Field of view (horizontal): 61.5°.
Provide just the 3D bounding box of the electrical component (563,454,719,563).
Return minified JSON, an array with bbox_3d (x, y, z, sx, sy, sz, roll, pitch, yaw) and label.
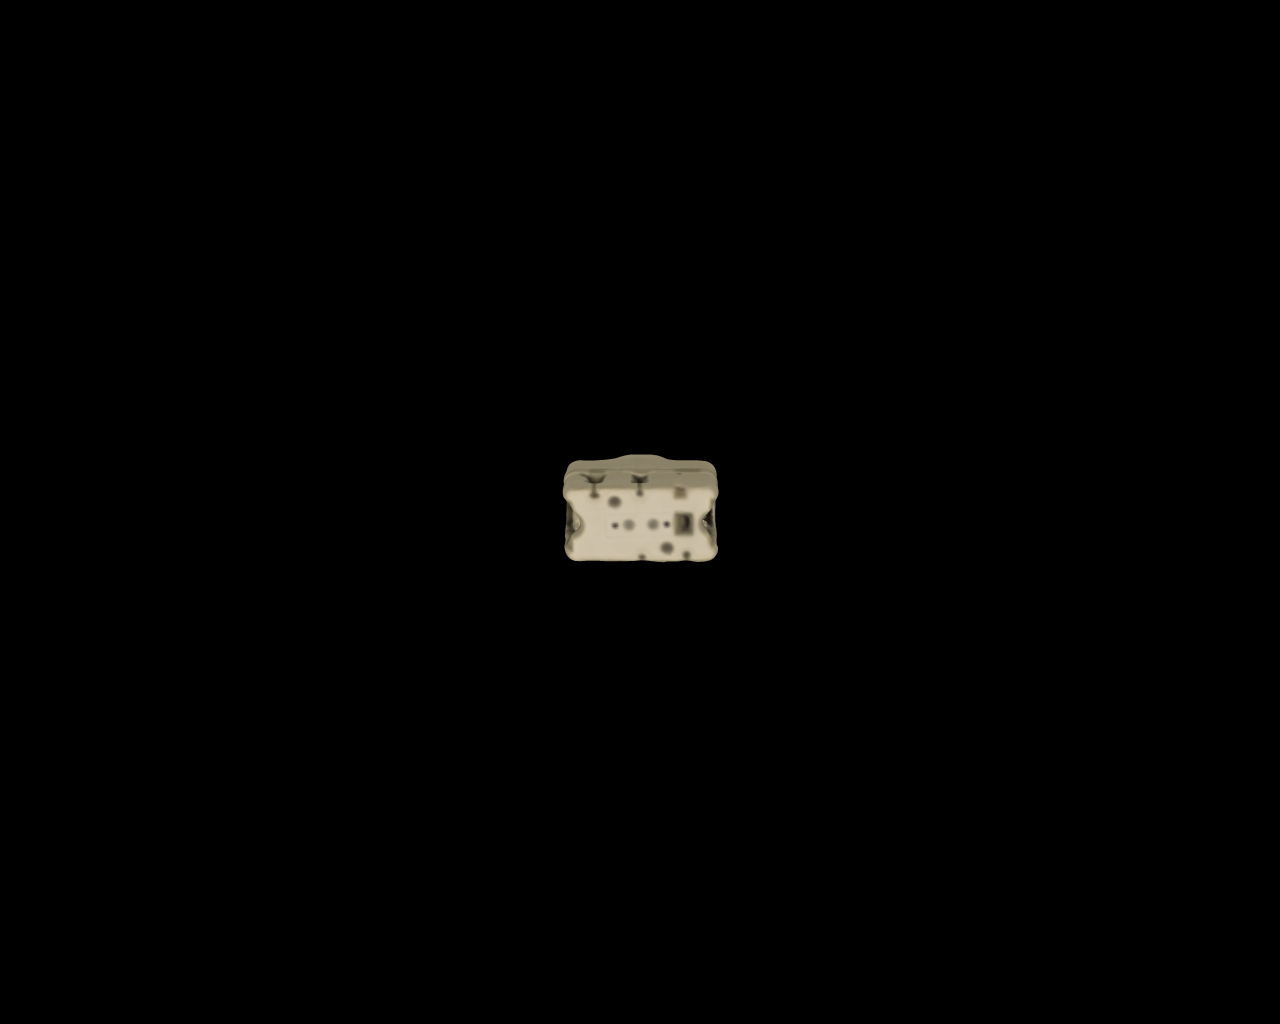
[{"bbox_3d":[0.001,-0.003,0.650,0.089,0.050,0.056,0,21,0],"label":"electrical component"}]
